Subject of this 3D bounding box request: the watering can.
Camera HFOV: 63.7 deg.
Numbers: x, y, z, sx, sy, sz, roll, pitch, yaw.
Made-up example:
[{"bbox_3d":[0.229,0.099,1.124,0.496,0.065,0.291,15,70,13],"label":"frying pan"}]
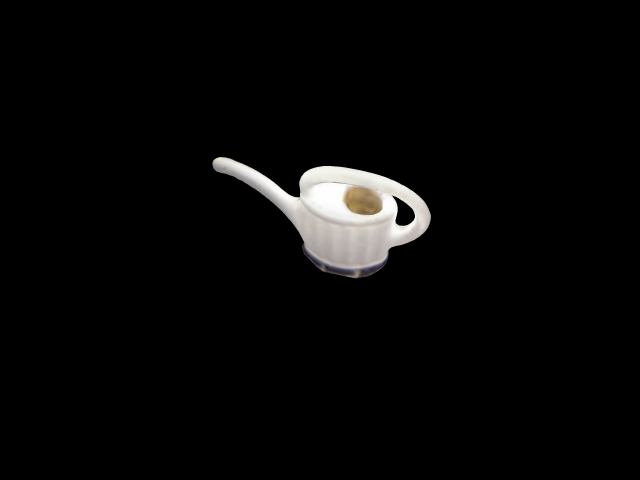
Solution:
[{"bbox_3d":[0.003,-0.043,0.850,0.348,0.106,0.219,11,-38,9],"label":"watering can"}]
